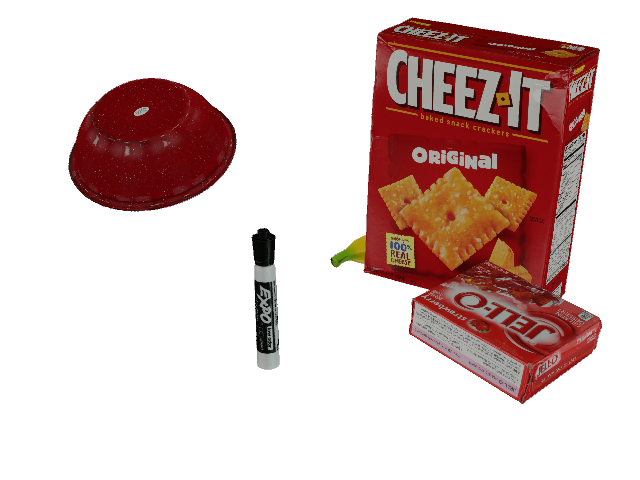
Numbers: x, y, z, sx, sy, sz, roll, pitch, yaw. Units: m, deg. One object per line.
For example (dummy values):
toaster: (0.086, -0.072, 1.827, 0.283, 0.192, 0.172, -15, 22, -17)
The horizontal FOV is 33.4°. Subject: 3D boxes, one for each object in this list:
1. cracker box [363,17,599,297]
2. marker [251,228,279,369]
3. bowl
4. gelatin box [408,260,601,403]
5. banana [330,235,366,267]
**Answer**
cracker box: (0.124, -0.058, 0.866, 0.164, 0.214, 0.072, 16, 29, 27)
marker: (-0.044, 0.048, 0.864, 0.020, 0.121, 0.020, -1, 23, 0)
bowl: (-0.162, -0.102, 0.996, 0.162, 0.162, 0.055, 0, -43, 7)
gelatin box: (0.110, 0.051, 0.638, 0.073, 0.030, 0.089, -24, 40, -39)
banana: (0.113, 0.020, 1.068, 0.198, 0.037, 0.069, 7, 44, 12)
